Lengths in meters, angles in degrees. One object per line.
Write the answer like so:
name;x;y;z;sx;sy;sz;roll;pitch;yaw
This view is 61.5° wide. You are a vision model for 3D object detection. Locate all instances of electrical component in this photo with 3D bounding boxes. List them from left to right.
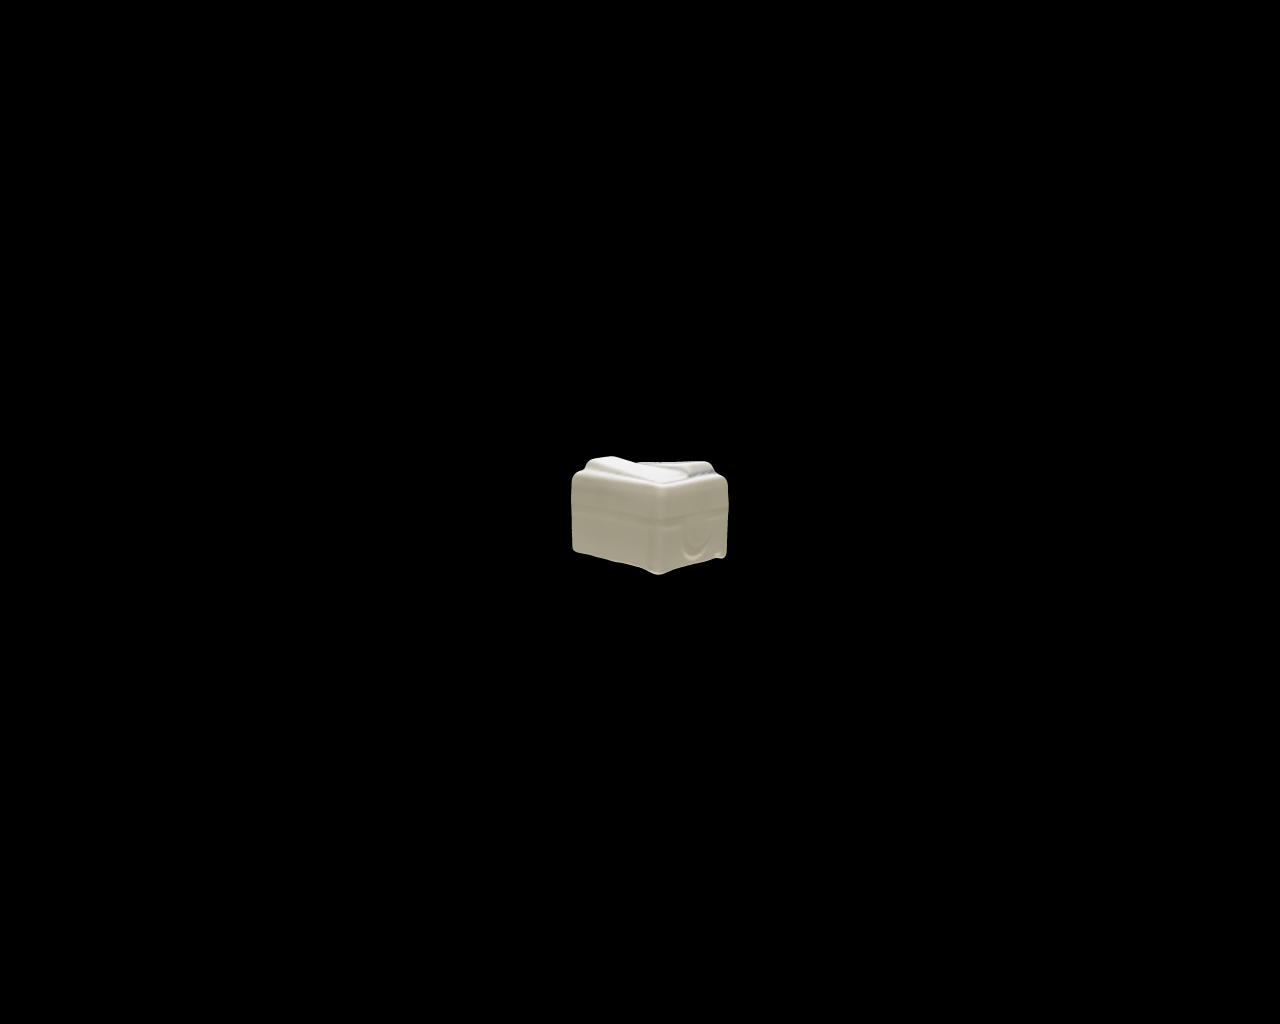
electrical component;0.001;-0.003;0.650;0.062;0.061;0.096;-10;15;-42
